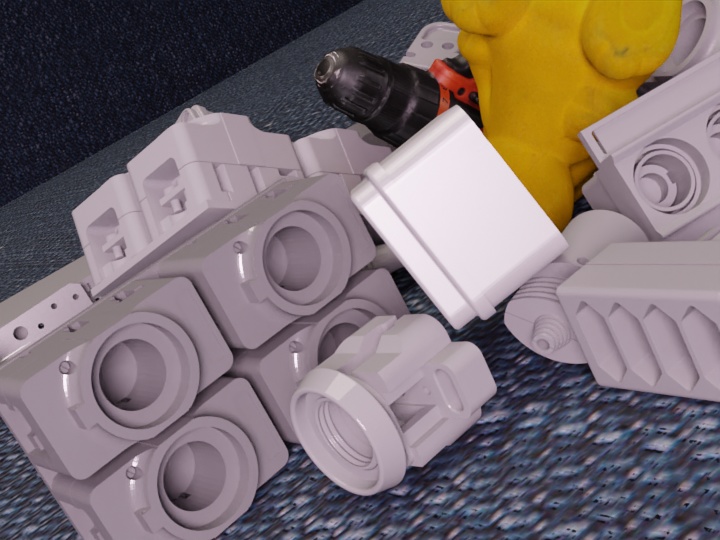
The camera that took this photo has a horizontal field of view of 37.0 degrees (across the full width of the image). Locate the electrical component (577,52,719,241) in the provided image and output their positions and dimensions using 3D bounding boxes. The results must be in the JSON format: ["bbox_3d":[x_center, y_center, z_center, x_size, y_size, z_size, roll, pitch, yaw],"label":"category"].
[{"bbox_3d":[0.172,-0.058,0.517,0.121,0.078,0.063,-30,-5,-9],"label":"electrical component"}]

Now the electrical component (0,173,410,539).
[{"bbox_3d":[-0.064,0.044,0.511,0.186,0.105,0.060,-38,19,-31],"label":"electrical component"}]

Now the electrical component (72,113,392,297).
[{"bbox_3d":[-0.065,-0.036,0.650,0.105,0.060,0.186,-32,-19,34],"label":"electrical component"}]

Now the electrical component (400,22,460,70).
[{"bbox_3d":[0.059,-0.128,0.780,0.054,0.059,0.095,14,49,20],"label":"electrical component"}]

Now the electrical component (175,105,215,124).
[{"bbox_3d":[-0.113,-0.045,0.794,0.108,0.056,0.108,-53,49,23],"label":"electrical component"}]

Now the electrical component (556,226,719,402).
[{"bbox_3d":[0.134,0.008,0.409,0.076,0.047,0.083,-36,18,-26],"label":"electrical component"}]

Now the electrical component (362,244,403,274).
[{"bbox_3d":[0.000,0.000,0.655,0.062,0.043,0.043,-23,17,11],"label":"electrical component"}]

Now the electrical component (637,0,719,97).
[{"bbox_3d":[0.208,-0.159,0.682,0.105,0.060,0.186,-68,20,2],"label":"electrical component"}]

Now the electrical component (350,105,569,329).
[{"bbox_3d":[0.039,-0.024,0.481,0.057,0.078,0.113,-39,5,3],"label":"electrical component"}]

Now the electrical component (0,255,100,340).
[{"bbox_3d":[-0.258,0.050,0.882,0.186,0.060,0.105,-31,17,-13],"label":"electrical component"}]

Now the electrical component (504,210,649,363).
[{"bbox_3d":[0.095,0.011,0.469,0.043,0.043,0.081,-14,21,39],"label":"electrical component"}]

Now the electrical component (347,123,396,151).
[{"bbox_3d":[0.000,-0.063,0.785,0.051,0.080,0.080,-20,17,41],"label":"electrical component"}]

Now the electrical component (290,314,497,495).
[{"bbox_3d":[0.009,0.056,0.446,0.057,0.058,0.078,-35,18,-35],"label":"electrical component"}]
